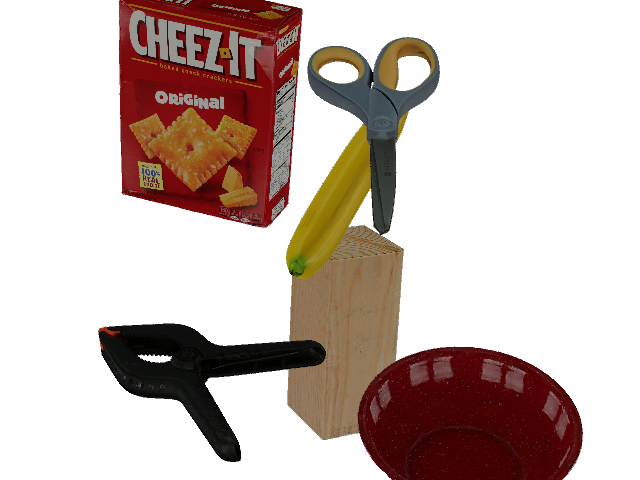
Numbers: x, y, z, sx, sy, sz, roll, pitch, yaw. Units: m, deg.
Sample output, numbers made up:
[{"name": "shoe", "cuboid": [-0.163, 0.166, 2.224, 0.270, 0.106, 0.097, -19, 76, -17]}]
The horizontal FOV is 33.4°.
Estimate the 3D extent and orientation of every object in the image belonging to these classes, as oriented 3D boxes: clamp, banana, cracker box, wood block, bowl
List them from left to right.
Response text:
[{"name": "clamp", "cuboid": [-0.110, 0.115, 0.982, 0.210, 0.036, 0.164, 19, 36, 30]}, {"name": "cracker box", "cuboid": [-0.111, -0.131, 1.043, 0.164, 0.214, 0.072, 15, 33, 14]}, {"name": "wood block", "cuboid": [0.025, 0.098, 1.156, 0.090, 0.206, 0.091, -7, 21, -26]}, {"name": "banana", "cuboid": [0.020, -0.037, 0.893, 0.037, 0.197, 0.070, 35, -25, -12]}, {"name": "bowl", "cuboid": [0.108, 0.150, 0.786, 0.162, 0.055, 0.162, -1, 36, 0]}]

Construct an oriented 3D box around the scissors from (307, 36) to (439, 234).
[{"name": "scissors", "cuboid": [0.021, -0.074, 0.660, 0.096, 0.016, 0.201, 10, 41, 15]}]
